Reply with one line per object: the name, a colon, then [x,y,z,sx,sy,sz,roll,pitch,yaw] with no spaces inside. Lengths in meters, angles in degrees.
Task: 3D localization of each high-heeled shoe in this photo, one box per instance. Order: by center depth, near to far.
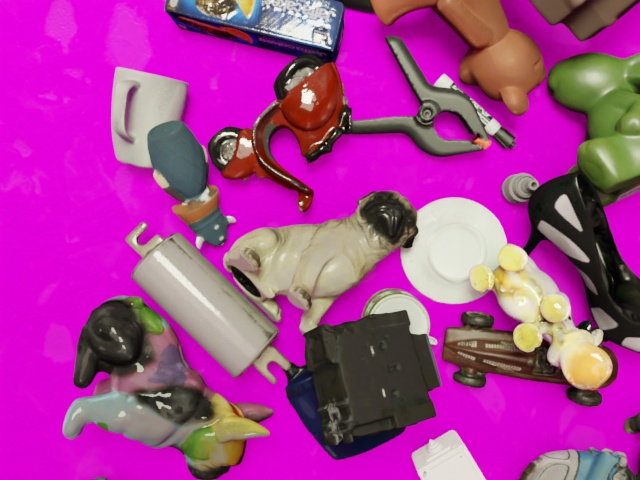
high-heeled shoe: [0.329,0.028,0.575,0.249,0.145,0.086,33,57,13]

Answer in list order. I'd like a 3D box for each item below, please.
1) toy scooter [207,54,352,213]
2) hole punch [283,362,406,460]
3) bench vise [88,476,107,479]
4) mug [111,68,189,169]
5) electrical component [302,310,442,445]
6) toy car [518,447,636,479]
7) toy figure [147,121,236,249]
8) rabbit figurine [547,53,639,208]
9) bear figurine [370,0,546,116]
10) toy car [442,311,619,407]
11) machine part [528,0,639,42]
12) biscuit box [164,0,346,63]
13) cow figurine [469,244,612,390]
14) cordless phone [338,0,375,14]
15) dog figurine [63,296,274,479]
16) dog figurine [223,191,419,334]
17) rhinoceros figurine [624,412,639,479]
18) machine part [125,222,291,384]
toy scooter: [-0.028,-0.113,0.621,0.184,0.075,0.135,-42,88,7]
hole punch: [0.029,0.186,0.618,0.116,0.092,0.142,-36,93,5]
bench vise: [-0.255,0.405,0.599,0.240,0.129,0.223,-38,82,-16]
mug: [-0.201,-0.136,0.614,0.081,0.109,0.107,11,103,1]
electrical component: [0.058,0.134,0.545,0.134,0.058,0.115,-5,74,-33]
toy car: [0.276,0.298,0.607,0.103,0.109,0.161,25,82,18]
toy figure: [-0.146,-0.060,0.617,0.064,0.058,0.154,-20,125,-5]
rabbit figurine: [0.328,-0.144,0.589,0.159,0.121,0.170,-30,70,19]
bear figurine: [0.169,-0.233,0.610,0.195,0.132,0.120,54,54,-28]
toy car: [0.247,0.138,0.630,0.202,0.053,0.089,9,93,0]
machine part: [0.266,-0.321,0.557,0.201,0.087,0.201,-38,90,-37]
biscuit box: [-0.072,-0.261,0.627,0.203,0.063,0.059,14,92,2]
cow figurine: [0.244,0.084,0.580,0.068,0.098,0.167,-44,61,21]
cordless phone: [0.002,-0.352,0.628,0.184,0.089,0.146,13,90,-10]
dog figurine: [-0.158,0.169,0.615,0.219,0.108,0.191,10,88,-3]
dog figurine: [0.001,0.001,0.626,0.172,0.121,0.190,33,63,21]
rhinoceros figurine: [0.391,0.288,0.598,0.073,0.112,0.190,11,83,-1]
machine part: [-0.132,0.075,0.624,0.243,0.079,0.079,44,91,0]
